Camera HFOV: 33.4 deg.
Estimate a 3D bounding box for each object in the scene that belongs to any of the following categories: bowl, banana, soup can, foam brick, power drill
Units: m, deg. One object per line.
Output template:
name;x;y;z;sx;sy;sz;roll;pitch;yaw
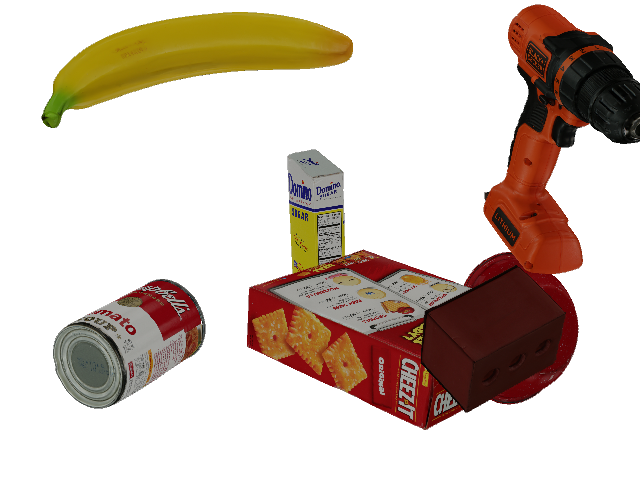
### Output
bowl;0.216;0.092;1.109;0.161;0.162;0.055;0;-2;-34
banana;-0.080;-0.110;0.659;0.197;0.070;0.037;-17;-35;-17
soup can;-0.144;0.077;0.805;0.069;0.068;0.102;0;16;30
foam brick;0.110;0.063;0.687;0.078;0.053;0.051;-25;48;-23
power drill;0.189;-0.070;0.834;0.057;0.188;0.184;-2;34;-15

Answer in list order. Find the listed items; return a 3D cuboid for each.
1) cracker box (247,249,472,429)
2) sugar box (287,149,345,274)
cracker box;0.063;0.083;0.973;0.214;0.072;0.163;20;25;39
sugar box;-0.005;-0.012;1.283;0.048;0.176;0.093;-13;25;-18
